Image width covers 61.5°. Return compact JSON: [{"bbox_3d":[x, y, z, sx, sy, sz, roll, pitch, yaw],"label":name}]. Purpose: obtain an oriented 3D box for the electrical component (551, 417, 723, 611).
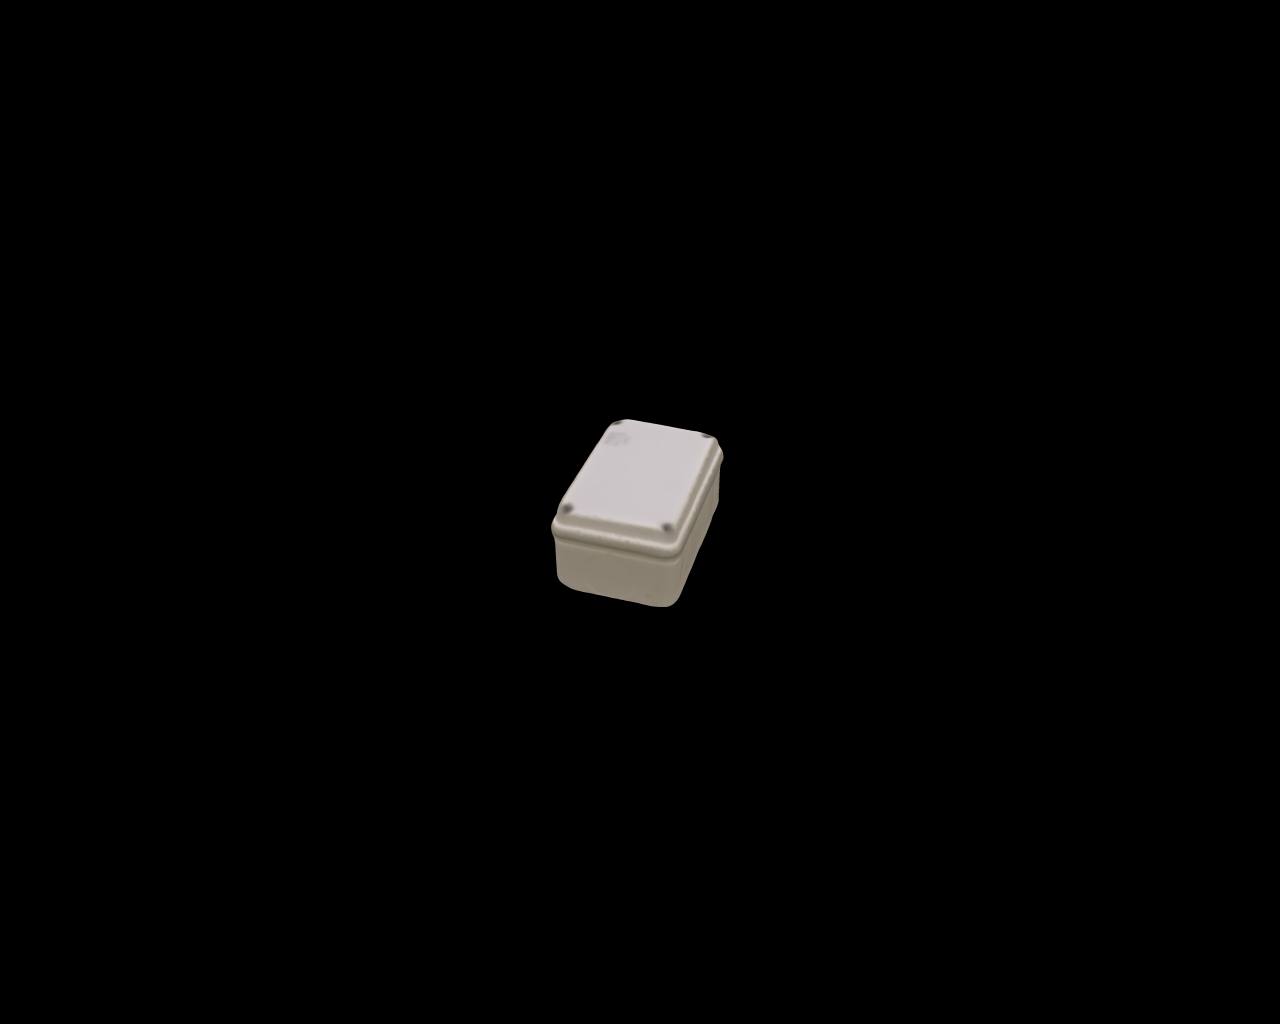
[{"bbox_3d":[0.001,-0.003,0.650,0.078,0.057,0.113,11,39,14],"label":"electrical component"}]
